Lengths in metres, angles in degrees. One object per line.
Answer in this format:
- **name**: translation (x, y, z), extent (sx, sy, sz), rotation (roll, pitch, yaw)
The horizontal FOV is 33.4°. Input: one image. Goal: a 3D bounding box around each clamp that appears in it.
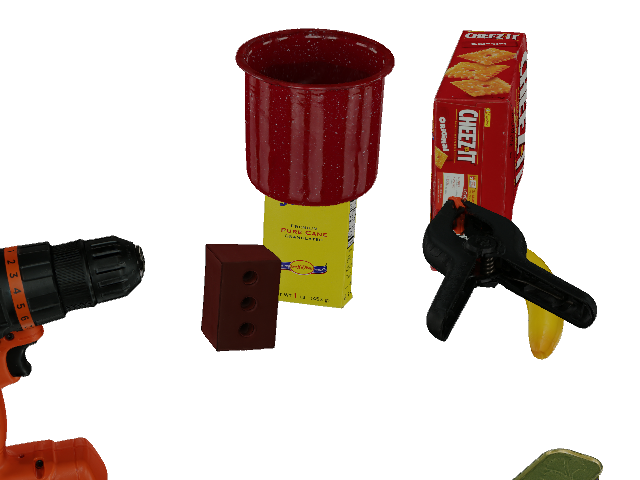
- **clamp**: translation (0.132, 0.019, 0.797), extent (0.120, 0.039, 0.171), rotation (5, 33, -4)

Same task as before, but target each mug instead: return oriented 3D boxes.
- **mug**: translation (0.002, -0.079, 0.652), extent (0.093, 0.081, 0.117), rotation (18, 35, 24)

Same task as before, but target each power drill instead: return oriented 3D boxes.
- **power drill**: translation (-0.193, 0.091, 0.695), extent (0.184, 0.188, 0.057), rotation (-11, 26, -8)

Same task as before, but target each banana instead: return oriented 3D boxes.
- **banana**: translation (0.216, 0.052, 1.129), extent (0.069, 0.037, 0.198), rotation (-28, 38, 0)

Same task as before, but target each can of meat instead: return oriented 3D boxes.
- **can of meat**: translation (0.202, 0.243, 0.925), extent (0.058, 0.084, 0.101), rotation (11, 26, 41)

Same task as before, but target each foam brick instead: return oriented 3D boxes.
- **foam brick**: translation (-0.067, 0.046, 0.885), extent (0.053, 0.078, 0.051), rotation (-1, 15, -21)

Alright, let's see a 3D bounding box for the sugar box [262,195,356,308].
- **sugar box**: translation (-0.011, -0.023, 1.105), extent (0.093, 0.176, 0.048), rotation (5, 16, 14)

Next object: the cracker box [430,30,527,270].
- **cracker box**: translation (0.151, -0.088, 0.992), extent (0.072, 0.164, 0.213), rotation (5, 27, 13)
